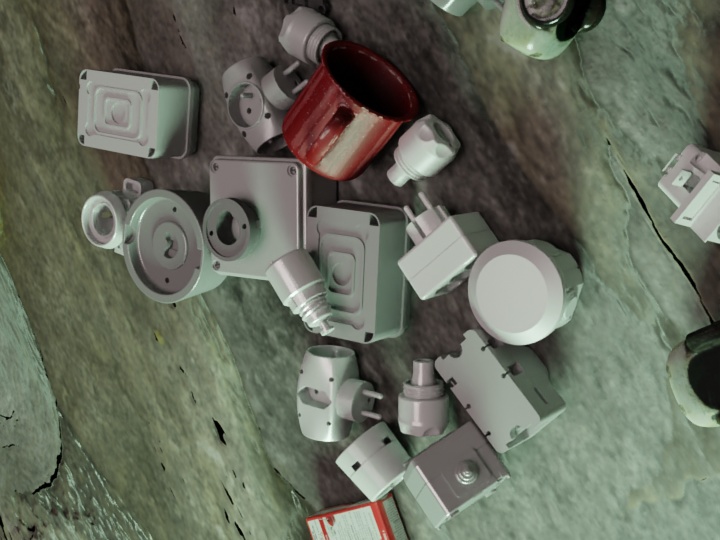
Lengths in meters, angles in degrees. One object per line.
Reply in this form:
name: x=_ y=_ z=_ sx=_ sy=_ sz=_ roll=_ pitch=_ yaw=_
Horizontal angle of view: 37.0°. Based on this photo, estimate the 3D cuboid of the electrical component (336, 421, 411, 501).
electrical component: x=0.015 y=0.167 z=0.936 sx=0.047 sy=0.055 sz=0.055 roll=49 pitch=121 yaw=15

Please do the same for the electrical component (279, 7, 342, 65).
electrical component: x=-0.035 y=-0.195 z=0.922 sx=0.062 sy=0.043 sz=0.043 roll=34 pitch=115 yaw=26

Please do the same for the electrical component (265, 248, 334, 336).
electrical component: x=-0.046 y=0.019 z=0.891 sx=0.040 sy=0.040 sz=0.078 roll=-40 pitch=75 yaw=33

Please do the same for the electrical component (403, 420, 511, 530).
electrical component: x=0.074 y=0.160 z=0.860 sx=0.061 sy=0.062 sz=0.096 roll=55 pitch=166 yaw=16

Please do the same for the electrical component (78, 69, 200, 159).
electrical component: x=-0.215 y=-0.153 z=1.047 sx=0.113 sy=0.057 sz=0.078 roll=14 pitch=105 yaw=33

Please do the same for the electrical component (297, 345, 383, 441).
electrical component: x=-0.014 y=0.112 z=0.953 sx=0.079 sy=0.043 sz=0.077 roll=11 pitch=103 yaw=33

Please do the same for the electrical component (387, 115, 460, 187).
electrical component: x=0.048 y=-0.093 z=0.878 sx=0.062 sy=0.043 sz=0.043 roll=-42 pitch=73 yaw=33

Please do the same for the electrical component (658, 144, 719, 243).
electrical component: x=0.242 y=-0.051 z=0.732 sx=0.042 sy=0.081 sz=0.063 roll=-56 pitch=44 yaw=28

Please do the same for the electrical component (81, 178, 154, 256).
electrical component: x=-0.241 y=-0.052 z=1.081 sx=0.058 sy=0.057 sz=0.078 roll=20 pitch=108 yaw=32

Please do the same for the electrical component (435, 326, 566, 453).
electrical component: x=0.113 y=0.090 z=0.852 sx=0.050 sy=0.056 sz=0.089 roll=-47 pitch=71 yaw=31

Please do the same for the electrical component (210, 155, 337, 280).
electrical component: x=-0.078 y=-0.048 z=0.966 sx=0.109 sy=0.056 sz=0.108 roll=6 pitch=101 yaw=35

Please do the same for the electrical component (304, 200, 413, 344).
electrical component: x=0.000 y=0.000 z=0.918 sx=0.078 sy=0.057 sz=0.113 roll=10 pitch=103 yaw=34

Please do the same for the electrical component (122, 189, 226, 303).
electrical component: x=-0.169 y=-0.026 z=1.031 sx=0.108 sy=0.060 sz=0.108 roll=6 pitch=100 yaw=35

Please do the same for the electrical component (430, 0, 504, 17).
electrical component: x=0.095 y=-0.227 z=0.823 sx=0.079 sy=0.044 sz=0.077 roll=49 pitch=121 yaw=19

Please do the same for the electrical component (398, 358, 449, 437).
electrical component: x=0.054 y=0.106 z=0.905 sx=0.043 sy=0.043 sz=0.062 roll=4 pitch=99 yaw=35

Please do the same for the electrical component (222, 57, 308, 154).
electrical component: x=-0.076 y=-0.155 z=0.956 sx=0.079 sy=0.044 sz=0.077 roll=-32 pitch=79 yaw=34

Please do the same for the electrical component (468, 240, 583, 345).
electrical component: x=0.129 y=0.015 z=0.832 sx=0.080 sy=0.051 sz=0.080 roll=6 pitch=101 yaw=34

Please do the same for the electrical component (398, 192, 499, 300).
electrical component: x=0.063 y=-0.027 z=0.875 sx=0.066 sy=0.047 sz=0.076 roll=-42 pitch=73 yaw=32
